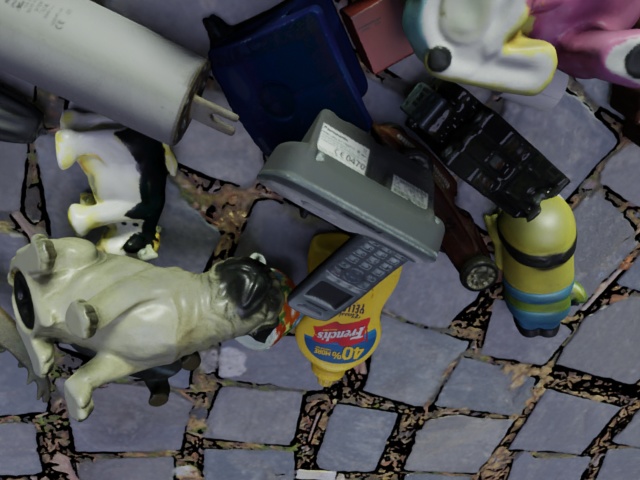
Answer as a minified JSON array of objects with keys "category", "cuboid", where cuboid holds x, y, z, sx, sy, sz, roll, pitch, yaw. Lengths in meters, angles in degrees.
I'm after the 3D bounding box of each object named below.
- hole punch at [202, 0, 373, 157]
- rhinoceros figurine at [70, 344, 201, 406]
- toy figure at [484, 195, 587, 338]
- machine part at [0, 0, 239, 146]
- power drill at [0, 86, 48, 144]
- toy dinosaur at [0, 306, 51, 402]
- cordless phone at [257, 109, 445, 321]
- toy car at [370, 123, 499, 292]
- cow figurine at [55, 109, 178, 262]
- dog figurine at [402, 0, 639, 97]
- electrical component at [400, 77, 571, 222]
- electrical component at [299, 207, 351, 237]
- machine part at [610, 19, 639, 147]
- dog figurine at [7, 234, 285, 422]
[{"category":"hole punch","cuboid":[-0.023,-0.130,0.445,0.116,0.092,0.142,-25,124,11]},{"category":"rhinoceros figurine","cuboid":[-0.207,0.092,0.544,0.073,0.112,0.190,-47,129,1]},{"category":"toy figure","cuboid":[0.235,0.030,0.571,0.082,0.089,0.179,-18,119,-6]},{"category":"machine part","cuboid":[-0.176,-0.140,0.409,0.243,0.079,0.079,25,115,-10]},{"category":"power drill","cuboid":[-0.330,-0.094,0.353,0.232,0.207,0.086,25,124,-16]},{"category":"toy dinosaur","cuboid":[-0.417,-0.010,0.458,0.471,0.105,0.198,39,116,-16]},{"category":"cordless phone","cuboid":[-0.002,-0.001,0.452,0.146,0.089,0.184,27,135,-17]},{"category":"toy car","cuboid":[0.112,-0.035,0.518,0.053,0.089,0.202,-32,118,11]},{"category":"cow figurine","cuboid":[-0.177,-0.035,0.494,0.098,0.068,0.167,-7,123,-13]},{"category":"dog figurine","cuboid":[0.151,-0.179,0.372,0.192,0.219,0.108,2,119,9]},{"category":"electrical component","cuboid":[0.135,-0.086,0.475,0.134,0.115,0.058,32,107,-23]},{"category":"electrical component","cuboid":[0.038,-0.034,0.516,0.119,0.075,0.047,22,116,-14]},{"category":"machine part","cuboid":[0.365,-0.156,0.499,0.179,0.056,0.179,-4,122,-6]},{"category":"dog figurine","cuboid":[-0.146,0.045,0.468,0.190,0.172,0.121,-15,139,-46]}]
